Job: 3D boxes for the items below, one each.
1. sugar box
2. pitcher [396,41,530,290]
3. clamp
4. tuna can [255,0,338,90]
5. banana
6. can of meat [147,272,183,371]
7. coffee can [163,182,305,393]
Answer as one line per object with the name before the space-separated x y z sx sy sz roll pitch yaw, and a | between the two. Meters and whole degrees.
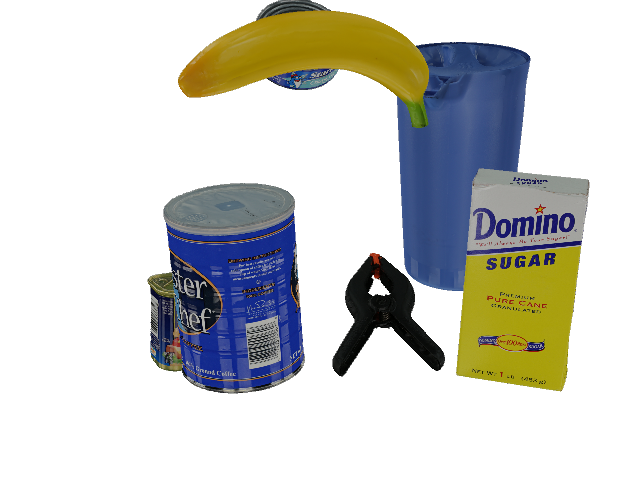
sugar box | 0.166 0.033 0.886 0.093 0.176 0.048 6 24 14
pitcher | 0.147 -0.080 1.103 0.149 0.243 0.145 -8 24 -15
clamp | 0.079 0.085 1.194 0.120 0.171 0.039 7 -42 0
tuna can | -0.020 -0.181 0.986 0.086 0.086 0.034 0 -32 -12
banana | 0.002 -0.117 0.704 0.197 0.069 0.037 4 6 -31
can of meat | -0.119 0.077 1.059 0.101 0.084 0.058 -6 20 -28
coffee can | -0.067 0.036 0.854 0.103 0.140 0.103 -3 21 1
